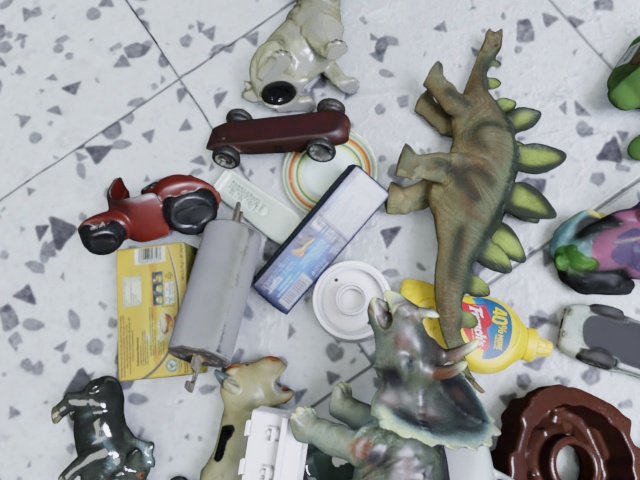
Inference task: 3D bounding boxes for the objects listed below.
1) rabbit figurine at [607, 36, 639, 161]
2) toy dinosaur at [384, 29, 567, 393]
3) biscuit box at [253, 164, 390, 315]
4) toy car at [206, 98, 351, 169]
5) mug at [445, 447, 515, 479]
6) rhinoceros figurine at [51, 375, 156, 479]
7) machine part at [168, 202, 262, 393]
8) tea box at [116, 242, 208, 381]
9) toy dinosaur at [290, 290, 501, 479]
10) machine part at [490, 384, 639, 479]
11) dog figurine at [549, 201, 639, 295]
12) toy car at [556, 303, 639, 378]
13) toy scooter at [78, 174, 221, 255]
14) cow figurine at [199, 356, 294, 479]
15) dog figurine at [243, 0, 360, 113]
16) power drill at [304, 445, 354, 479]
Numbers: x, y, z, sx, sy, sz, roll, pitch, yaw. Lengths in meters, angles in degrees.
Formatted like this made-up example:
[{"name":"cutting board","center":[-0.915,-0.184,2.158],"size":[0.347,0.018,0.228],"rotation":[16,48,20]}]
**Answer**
[{"name":"rabbit figurine","center":[0.458,-0.172,0.665],"size":[0.170,0.121,0.159],"rotation":[36,78,-3]},{"name":"toy dinosaur","center":[0.187,-0.064,0.665],"size":[0.199,0.105,0.471],"rotation":[16,75,7]},{"name":"biscuit box","center":[-0.001,-0.002,0.686],"size":[0.059,0.063,0.202],"rotation":[41,93,-10]},{"name":"toy car","center":[-0.056,-0.139,0.723],"size":[0.202,0.053,0.089],"rotation":[-3,57,19]},{"name":"mug","center":[0.158,0.260,0.556],"size":[0.110,0.080,0.107],"rotation":[-3,69,25]},{"name":"rhinoceros figurine","center":[-0.265,0.269,0.680],"size":[0.112,0.073,0.190],"rotation":[-20,76,-9]},{"name":"machine part","center":[-0.126,0.064,0.658],"size":[0.079,0.079,0.243],"rotation":[7,63,7]},{"name":"tea box","center":[-0.206,0.094,0.704],"size":[0.098,0.068,0.169],"rotation":[-5,79,6]},{"name":"toy dinosaur","center":[0.058,0.258,0.509],"size":[0.192,0.131,0.404],"rotation":[1,74,34]},{"name":"machine part","center":[0.280,0.255,0.609],"size":[0.179,0.056,0.179],"rotation":[3,74,-12]},{"name":"dog figurine","center":[0.376,-0.008,0.589],"size":[0.192,0.219,0.108],"rotation":[-7,76,3]},{"name":"toy car","center":[0.391,0.133,0.644],"size":[0.202,0.056,0.073],"rotation":[18,76,8]},{"name":"toy scooter","center":[-0.231,-0.048,0.723],"size":[0.184,0.075,0.135],"rotation":[-18,35,-14]},{"name":"cow figurine","center":[-0.090,0.236,0.661],"size":[0.127,0.085,0.195],"rotation":[22,83,3]},{"name":"dog figurine","center":[-0.038,-0.289,0.756],"size":[0.172,0.121,0.190],"rotation":[-12,64,0]},{"name":"power drill","center":[0.091,0.275,0.633],"size":[0.207,0.086,0.232],"rotation":[-22,76,3]}]
